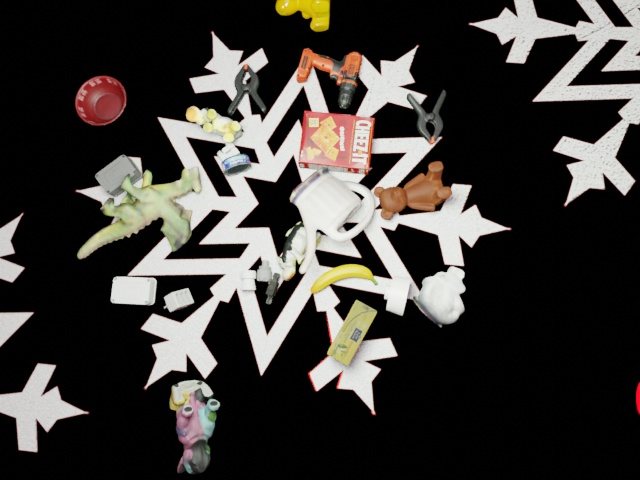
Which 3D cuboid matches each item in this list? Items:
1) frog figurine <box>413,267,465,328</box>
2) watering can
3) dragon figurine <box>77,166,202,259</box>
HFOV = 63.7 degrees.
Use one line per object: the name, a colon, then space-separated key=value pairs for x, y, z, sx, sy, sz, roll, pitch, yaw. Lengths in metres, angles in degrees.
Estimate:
frog figurine: x=0.349 y=0.151 z=1.431 sx=0.159 sy=0.121 sz=0.139 roll=-47 pitch=63 yaw=7
watering can: x=0.004 y=-0.073 z=1.456 sx=0.226 sy=0.102 sz=0.353 roll=42 pitch=59 yaw=13
dragon figurine: x=-0.497 y=-0.060 z=1.518 sx=0.243 sy=0.122 sz=0.412 roll=33 pitch=85 yaw=-1
